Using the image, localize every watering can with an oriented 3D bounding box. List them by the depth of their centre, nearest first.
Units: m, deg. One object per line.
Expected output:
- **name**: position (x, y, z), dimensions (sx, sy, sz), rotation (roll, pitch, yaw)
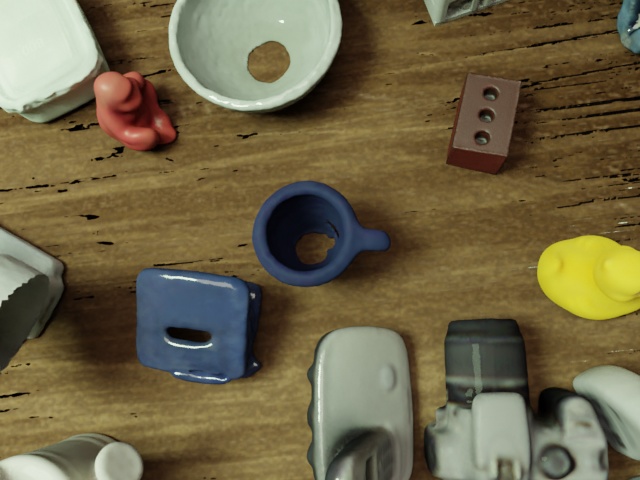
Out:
- **watering can**: position (-0.224, 0.214, 0.455), dimensions (0.101, 0.194, 0.173), rotation (39, 85, 10)

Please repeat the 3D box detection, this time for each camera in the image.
- **camera**: position (0.160, 0.135, 0.483), dimensions (0.143, 0.101, 0.137), rotation (-2, 80, 5)

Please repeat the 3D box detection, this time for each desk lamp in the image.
- **desk lamp**: position (-0.311, 0.045, 0.481), dimensions (0.203, 0.213, 0.118), rotation (28, 84, 9)

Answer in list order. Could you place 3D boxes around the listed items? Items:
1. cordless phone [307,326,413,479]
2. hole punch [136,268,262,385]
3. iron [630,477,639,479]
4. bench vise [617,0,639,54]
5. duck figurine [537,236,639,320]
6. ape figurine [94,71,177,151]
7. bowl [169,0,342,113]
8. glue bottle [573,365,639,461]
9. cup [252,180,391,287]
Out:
- **cordless phone**: position (0.031, 0.142, 0.450), dimensions (0.094, 0.185, 0.147), rotation (-5, 80, 4)
- **hole punch**: position (-0.109, 0.078, 0.521), dimensions (0.108, 0.091, 0.101), rotation (6, 81, 6)
- **iron**: position (0.348, 0.237, 0.429), dimensions (0.258, 0.141, 0.118), rotation (-15, 79, 2)
- **bench vise**: position (0.318, -0.278, 0.481), dimensions (0.121, 0.220, 0.207), rotation (-35, 79, -1)
- **duck figurine**: position (0.250, 0.030, 0.502), dimensions (0.104, 0.086, 0.077), rotation (12, 81, 7)
- **ape figurine**: position (-0.190, -0.133, 0.564), dimensions (0.076, 0.092, 0.078), rotation (7, 81, 6)
- **bowl**: position (-0.059, -0.195, 0.572), dimensions (0.167, 0.075, 0.167), rotation (-1, 80, 5)
- **glue bottle**: position (0.253, 0.137, 0.438), dimensions (0.037, 0.173, 0.078), rotation (-29, 79, 0)
- **cup**: position (0.005, 0.002, 0.522), dimensions (0.117, 0.095, 0.092), rotation (4, 81, 6)
